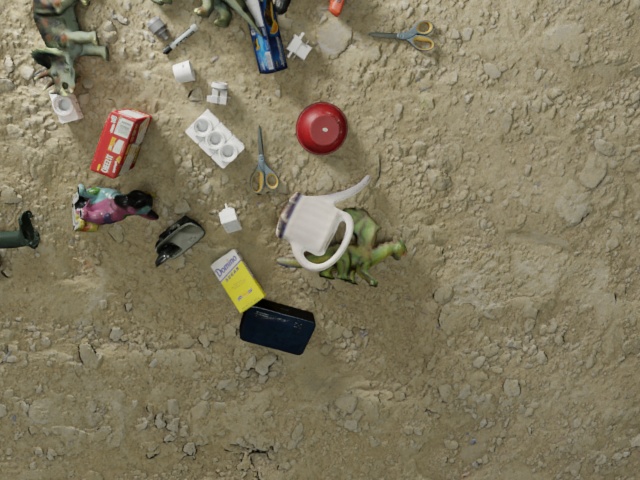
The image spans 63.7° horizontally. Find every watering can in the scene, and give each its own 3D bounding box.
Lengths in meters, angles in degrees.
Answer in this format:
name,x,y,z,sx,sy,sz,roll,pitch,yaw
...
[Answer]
name,x,y,z,sx,sy,sz,roll,pitch,yaw
watering can,0.005,-0.079,1.564,0.225,0.102,0.352,24,75,5

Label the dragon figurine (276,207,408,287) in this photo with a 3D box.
name,x,y,z,sx,sy,sz,roll,pitch,yaw
dragon figurine,0.087,0.015,1.631,0.409,0.122,0.244,15,84,-10
